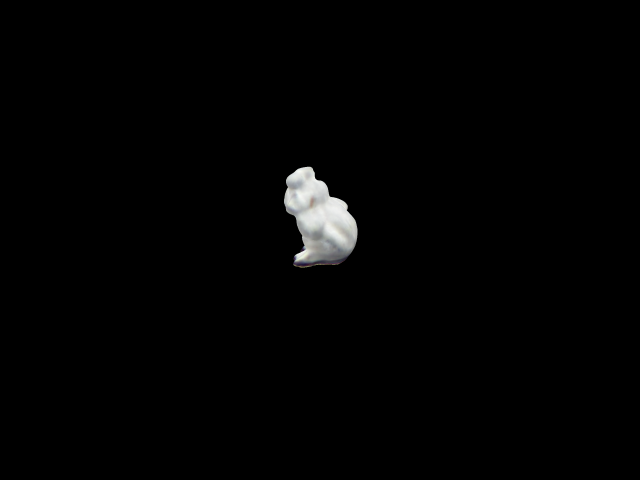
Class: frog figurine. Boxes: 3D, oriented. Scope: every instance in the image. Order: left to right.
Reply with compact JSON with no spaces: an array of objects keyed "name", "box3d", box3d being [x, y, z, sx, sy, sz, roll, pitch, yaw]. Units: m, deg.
[{"name":"frog figurine","box3d":[0.003,-0.043,0.850,0.123,0.157,0.139,10,20,29]}]
